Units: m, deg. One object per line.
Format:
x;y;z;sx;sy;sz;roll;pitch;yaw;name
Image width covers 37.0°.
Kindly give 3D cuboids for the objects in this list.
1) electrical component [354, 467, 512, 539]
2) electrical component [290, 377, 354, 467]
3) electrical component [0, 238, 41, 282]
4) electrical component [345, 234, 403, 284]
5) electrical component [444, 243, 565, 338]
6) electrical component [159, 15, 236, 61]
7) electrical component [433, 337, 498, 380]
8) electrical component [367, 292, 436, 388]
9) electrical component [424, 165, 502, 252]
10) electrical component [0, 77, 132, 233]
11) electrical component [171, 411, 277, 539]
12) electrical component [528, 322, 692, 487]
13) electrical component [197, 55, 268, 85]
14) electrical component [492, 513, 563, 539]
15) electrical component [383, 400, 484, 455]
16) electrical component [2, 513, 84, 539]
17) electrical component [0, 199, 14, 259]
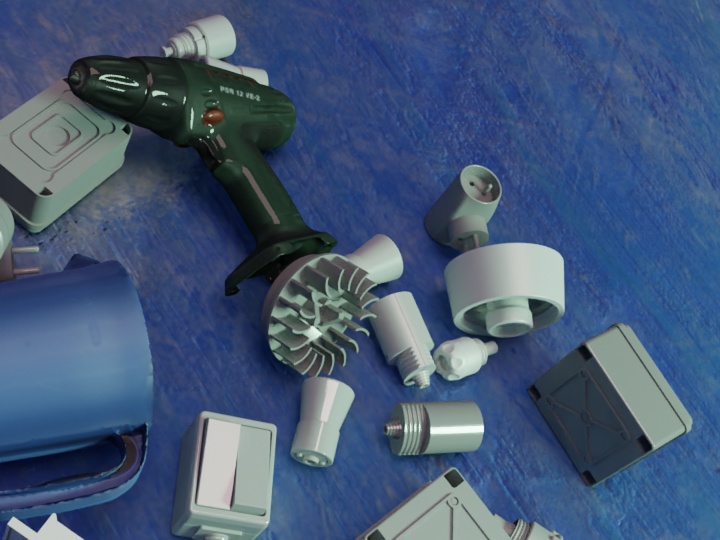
0.060;0.228;0.831;0.109;0.056;0.108;-30;77;-36;electrical component
-0.032;0.124;0.862;0.044;0.044;0.065;21;58;-12;electrical component
-0.283;-0.005;0.813;0.079;0.044;0.077;-5;62;-14;electrical component
0.000;0.000;0.955;0.065;0.044;0.044;-26;74;-30;electrical component
0.131;0.026;0.962;0.108;0.108;0.060;7;64;-22;electrical component
-0.154;-0.214;1.013;0.078;0.040;0.040;-27;74;-35;electrical component
0.097;0.076;0.957;0.061;0.035;0.035;-14;67;-34;electrical component
0.040;0.064;0.931;0.043;0.043;0.081;-10;65;-30;electrical component
0.099;-0.045;1.006;0.043;0.077;0.079;4;59;-24;electrical component
-0.252;-0.094;0.880;0.078;0.057;0.113;40;51;2;electrical component
-0.100;0.159;0.794;0.062;0.061;0.096;14;56;-18;electrical component
0.216;0.119;0.941;0.056;0.108;0.108;-21;72;-31;electrical component
-0.119;-0.174;1.006;0.065;0.044;0.044;4;59;-29;electrical component
0.131;0.223;0.877;0.062;0.048;0.048;33;52;5;electrical component
0.057;0.131;0.898;0.081;0.043;0.043;2;60;-25;electrical component
-0.202;0.207;0.676;0.079;0.121;0.063;36;55;-2;electrical component
-0.318;-0.033;0.766;0.138;0.052;0.073;0;24;-5;electrical component
